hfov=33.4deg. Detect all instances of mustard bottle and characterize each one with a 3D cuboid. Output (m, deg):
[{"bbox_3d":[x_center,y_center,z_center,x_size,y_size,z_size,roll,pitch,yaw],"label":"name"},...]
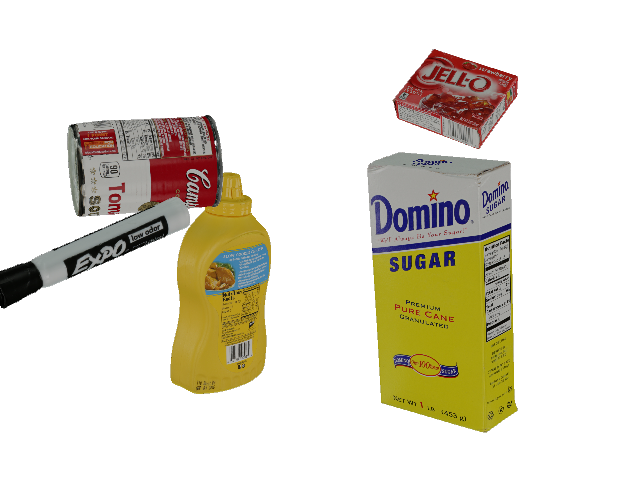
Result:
[{"bbox_3d":[-0.086,0.035,0.950,0.058,0.192,0.096,18,20,39],"label":"mustard bottle"}]

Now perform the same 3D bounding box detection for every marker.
[{"bbox_3d":[-0.125,0.006,0.576,0.120,0.020,0.020,-26,15,-32],"label":"marker"}]

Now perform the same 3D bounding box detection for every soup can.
[{"bbox_3d":[-0.127,-0.054,0.771,0.102,0.068,0.069,-5,2,-18],"label":"soup can"}]

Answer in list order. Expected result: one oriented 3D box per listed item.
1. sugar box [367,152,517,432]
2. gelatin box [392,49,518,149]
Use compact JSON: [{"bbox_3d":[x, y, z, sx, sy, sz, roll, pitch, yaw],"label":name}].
[{"bbox_3d":[0.081,0.033,0.719,0.094,0.176,0.048,8,22,41],"label":"sugar box"},{"bbox_3d":[0.122,-0.130,0.963,0.089,0.073,0.030,25,-29,26],"label":"gelatin box"}]
